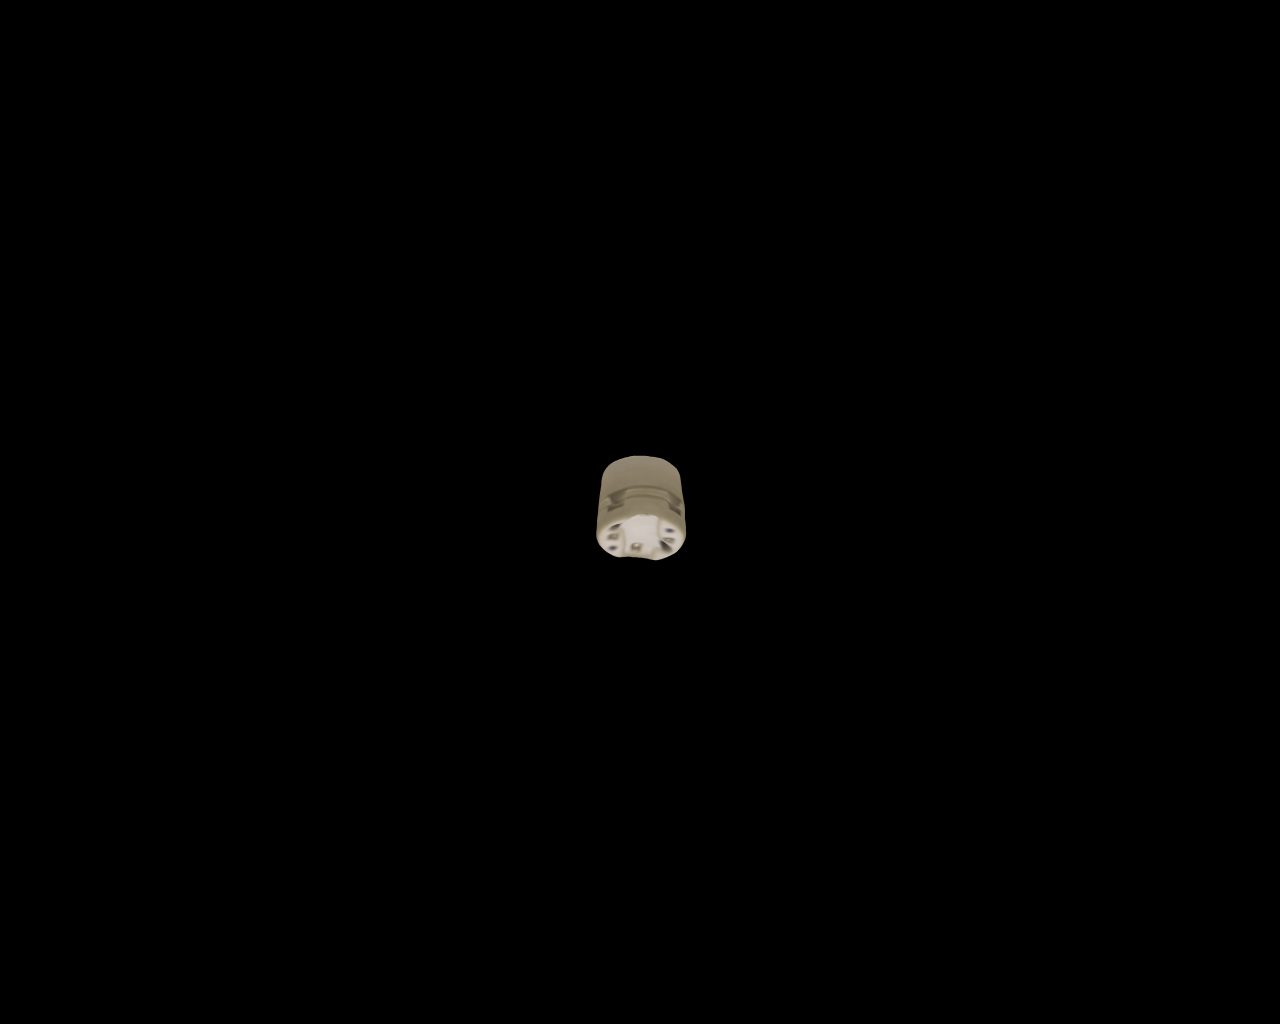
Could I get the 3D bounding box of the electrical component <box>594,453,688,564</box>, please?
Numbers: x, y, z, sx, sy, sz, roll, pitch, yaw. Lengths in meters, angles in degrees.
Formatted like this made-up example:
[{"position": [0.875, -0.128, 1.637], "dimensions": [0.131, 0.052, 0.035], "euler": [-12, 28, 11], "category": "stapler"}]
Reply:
[{"position": [0.001, -0.003, 0.650], "dimensions": [0.055, 0.047, 0.055], "euler": [0, -33, 0], "category": "electrical component"}]
